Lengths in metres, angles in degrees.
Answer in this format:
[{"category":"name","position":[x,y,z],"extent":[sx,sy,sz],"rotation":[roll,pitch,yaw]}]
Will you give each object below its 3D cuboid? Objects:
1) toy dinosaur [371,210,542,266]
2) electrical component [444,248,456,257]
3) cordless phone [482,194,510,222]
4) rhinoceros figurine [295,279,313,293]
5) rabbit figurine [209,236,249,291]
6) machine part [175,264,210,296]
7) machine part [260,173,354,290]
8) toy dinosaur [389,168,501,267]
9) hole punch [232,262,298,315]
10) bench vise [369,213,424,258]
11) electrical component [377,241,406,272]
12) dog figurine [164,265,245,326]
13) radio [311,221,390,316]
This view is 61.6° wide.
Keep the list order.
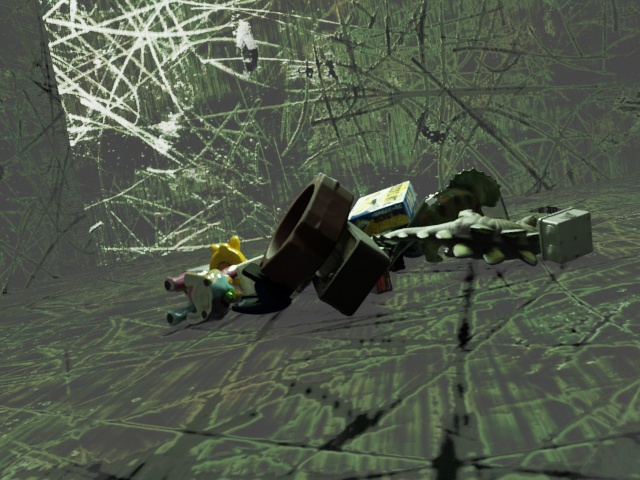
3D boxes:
[{"category":"toy dinosaur","position":[0.336,-0.005,1.135],"extent":[0.472,0.105,0.198],"rotation":[-2,7,3]},{"category":"electrical component","position":[0.348,0.028,1.366],"extent":[0.063,0.021,0.094],"rotation":[-12,6,-9]},{"category":"cordless phone","position":[0.452,-0.064,1.475],"extent":[0.089,0.146,0.184],"rotation":[-18,-1,31]},{"category":"rhinoceros figurine","position":[-0.032,0.061,1.246],"extent":[0.112,0.073,0.190],"rotation":[-44,-4,-33]},{"category":"rabbit figurine","position":[-0.248,0.078,1.468],"extent":[0.122,0.162,0.173],"rotation":[-22,-13,1]},{"category":"machine part","position":[-0.310,0.105,1.540],"extent":[0.079,0.079,0.243],"rotation":[-6,6,41]},{"category":"machine part","position":[-0.025,-0.016,1.061],"extent":[0.201,0.087,0.201],"rotation":[-42,19,48]},{"category":"toy dinosaur","position":[0.304,-0.062,1.295],"extent":[0.405,0.192,0.131],"rotation":[-17,10,-38]},{"category":"hole punch","position":[-0.114,0.113,1.101],"extent":[0.116,0.092,0.142],"rotation":[23,3,2]},{"category":"bench vise","position":[0.213,-0.004,1.460],"extent":[0.224,0.128,0.240],"rotation":[-7,-1,26]},{"category":"electrical component","position":[0.157,0.031,1.332],"extent":[0.048,0.074,0.119],"rotation":[-12,19,-36]},{"category":"dog figurine","position":[-0.221,0.109,1.170],"extent":[0.192,0.108,0.219],"rotation":[-8,3,32]},{"category":"radio","position":[0.046,0.044,1.006],"extent":[0.073,0.131,0.230],"rotation":[33,7,-12]}]
